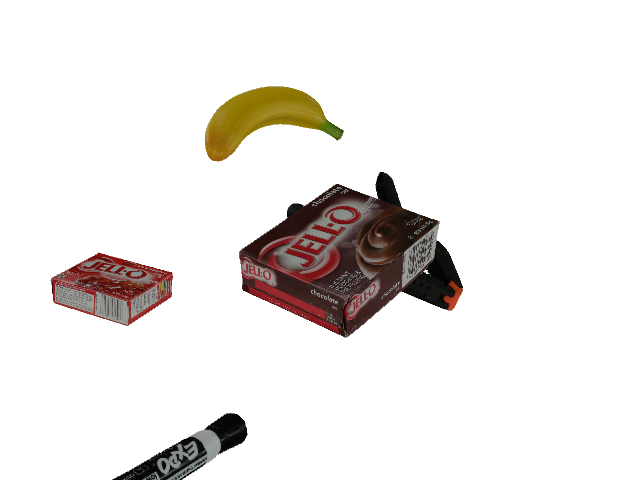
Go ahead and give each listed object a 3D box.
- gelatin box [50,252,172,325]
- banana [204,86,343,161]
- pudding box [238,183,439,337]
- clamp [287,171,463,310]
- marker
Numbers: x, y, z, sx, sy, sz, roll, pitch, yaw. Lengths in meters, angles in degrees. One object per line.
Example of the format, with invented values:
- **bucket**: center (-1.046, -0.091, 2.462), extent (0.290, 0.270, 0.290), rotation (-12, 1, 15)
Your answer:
- **gelatin box**: center (-0.196, 0.044, 1.006), extent (0.089, 0.030, 0.073), rotation (14, 24, 23)
- **banana**: center (-0.053, -0.117, 1.021), extent (0.070, 0.037, 0.197), rotation (42, 34, 23)
- **pudding box**: center (0.014, 0.010, 0.727), extent (0.090, 0.039, 0.113), rotation (23, 38, 30)
- **clamp**: center (0.072, 0.004, 1.204), extent (0.164, 0.036, 0.210), rotation (-16, 51, -35)
- **marker**: center (-0.077, 0.118, 0.559), extent (0.020, 0.020, 0.120), rotation (0, 12, 32)
